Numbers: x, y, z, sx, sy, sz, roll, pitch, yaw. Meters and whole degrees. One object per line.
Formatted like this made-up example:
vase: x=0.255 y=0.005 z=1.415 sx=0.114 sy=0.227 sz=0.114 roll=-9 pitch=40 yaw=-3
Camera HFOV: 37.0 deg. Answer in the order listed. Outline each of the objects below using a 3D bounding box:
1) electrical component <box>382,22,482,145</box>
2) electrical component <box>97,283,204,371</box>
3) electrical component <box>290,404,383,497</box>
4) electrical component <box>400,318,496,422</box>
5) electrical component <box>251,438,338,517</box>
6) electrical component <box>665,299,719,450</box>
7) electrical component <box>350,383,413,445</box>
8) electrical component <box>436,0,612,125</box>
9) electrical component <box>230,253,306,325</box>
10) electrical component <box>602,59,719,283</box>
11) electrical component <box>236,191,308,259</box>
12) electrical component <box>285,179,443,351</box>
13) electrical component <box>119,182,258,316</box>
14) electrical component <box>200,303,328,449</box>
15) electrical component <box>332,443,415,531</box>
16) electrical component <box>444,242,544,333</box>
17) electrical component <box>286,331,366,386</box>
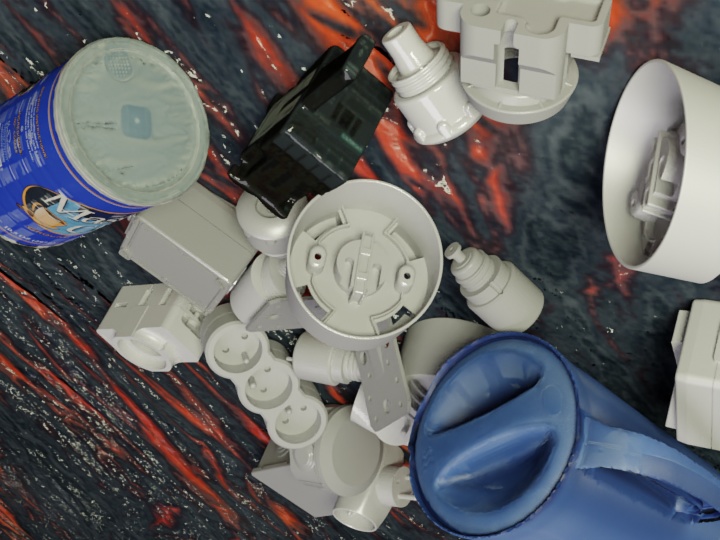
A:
electrical component: x=0.035 y=-0.100 z=0.563 sx=0.048 sy=0.048 sz=0.062 roll=-11 pitch=127 yaw=44
electrical component: x=-0.173 y=0.049 z=0.913 sx=0.089 sy=0.055 sz=0.050 roll=-4 pitch=139 yaw=38
electrical component: x=-0.021 y=0.158 z=0.954 sx=0.051 sy=0.080 sz=0.080 roll=-1 pitch=141 yaw=44
electrical component: x=0.075 y=0.092 z=0.806 sx=0.108 sy=0.060 sz=0.108 roll=17 pitch=148 yaw=11
electrical component: x=-0.043 y=0.196 z=1.054 sx=0.100 sy=0.048 sz=0.100 roll=39 pitch=146 yaw=-22
electrical component: x=0.223 y=0.063 z=0.662 sx=0.061 sy=0.061 sz=0.096 roll=9 pitch=146 yaw=23
electrical component: x=0.032 y=0.119 z=0.869 sx=0.077 sy=0.043 sz=0.079 roll=19 pitch=-170 yaw=8
electrical component: x=0.076 y=-0.107 z=0.511 sx=0.078 sy=0.058 sz=0.057 roll=14 pitch=145 yaw=16
electrical component: x=-0.063 y=0.009 z=0.791 sx=0.043 sy=0.043 sz=0.081 roll=31 pitch=148 yaw=-10
electrical component: x=0.154 y=-0.045 z=0.518 sx=0.064 sy=0.099 sz=0.099 roll=18 pitch=149 yaw=-2
electrical component: x=-0.057 y=-0.029 z=0.731 sx=0.048 sy=0.048 sz=0.062 roll=17 pitch=155 yaw=11
electrical component: x=0.000 y=0.000 z=0.689 sx=0.099 sy=0.099 sz=0.064 roll=25 pitch=155 yaw=-1
electrical component: x=-0.123 y=-0.026 z=0.770 sx=0.096 sy=0.061 sz=0.062 roll=36 pitch=147 yaw=-6
electrical component: x=-0.083 y=0.082 z=0.905 sx=0.138 sy=0.052 sz=0.073 roll=54 pitch=-179 yaw=-27
electrical component: x=0.023 y=0.196 z=0.983 sx=0.079 sy=0.077 sz=0.043 roll=-2 pitch=140 yaw=36
electrical component: x=0.085 y=0.010 z=0.696 sx=0.078 sy=0.040 sz=0.040 roll=41 pitch=145 yaw=-25
electrical component: x=-0.017 y=0.073 z=0.860 sx=0.078 sy=0.040 sz=0.040 roll=9 pitch=145 yaw=24
